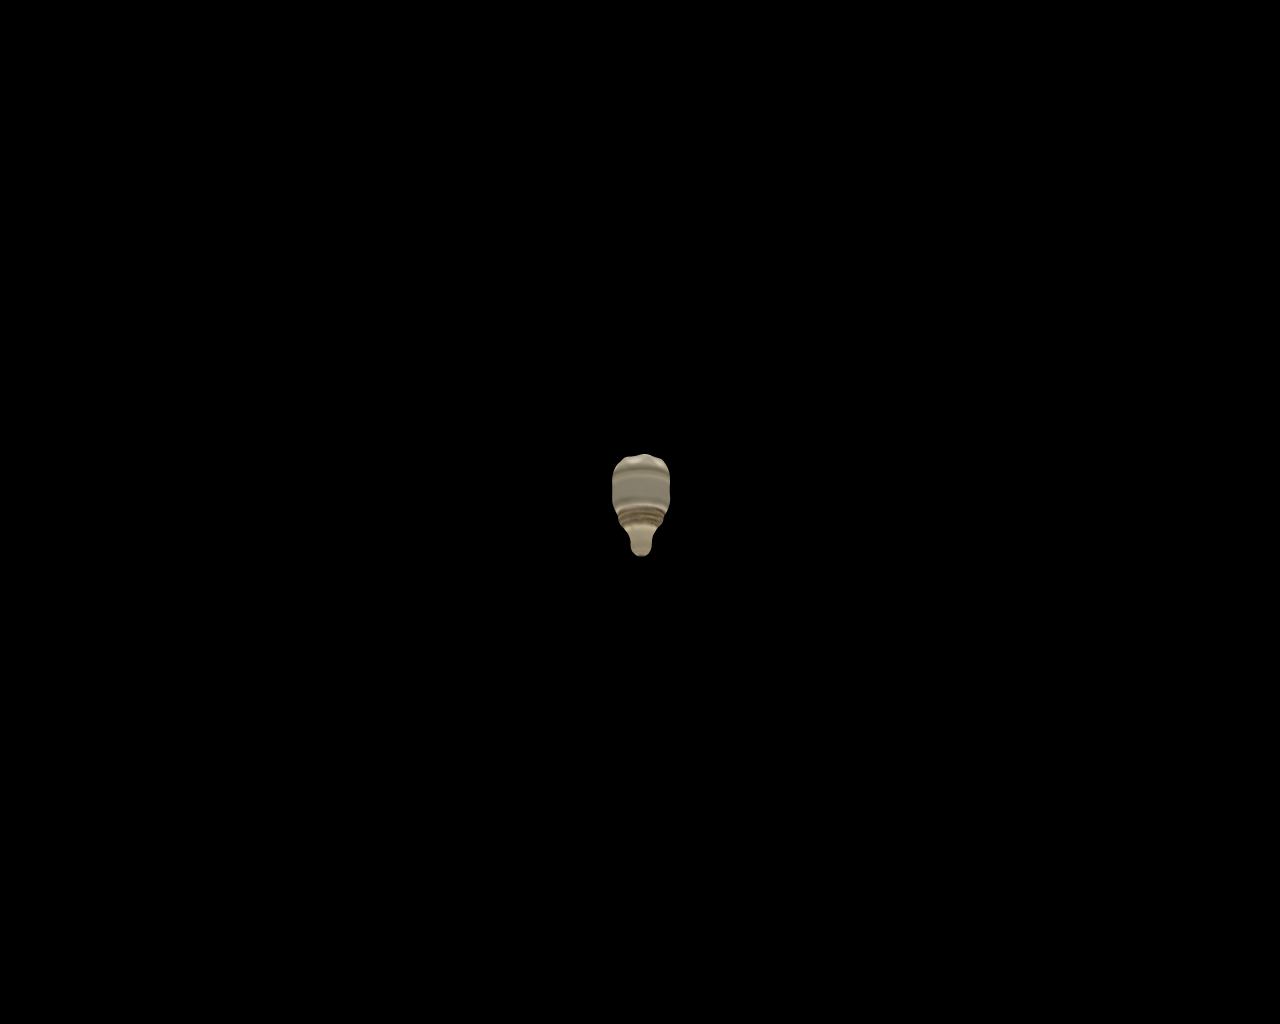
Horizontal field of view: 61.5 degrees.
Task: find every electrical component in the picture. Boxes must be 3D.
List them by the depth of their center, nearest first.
[{"bbox_3d":[0.001,-0.003,0.650,0.035,0.061,0.035,0,-16,0],"label":"electrical component"}]
